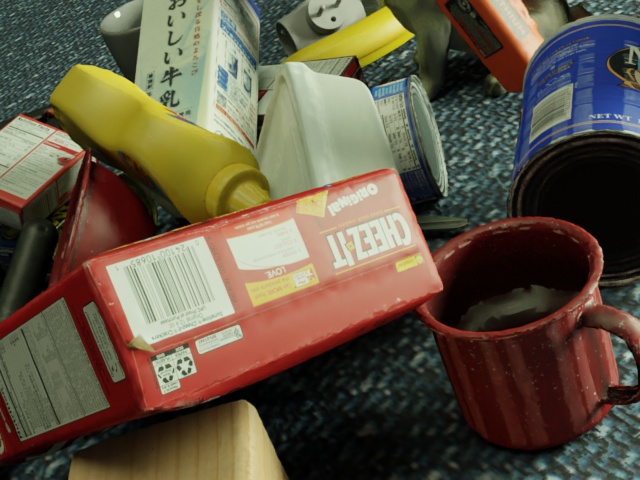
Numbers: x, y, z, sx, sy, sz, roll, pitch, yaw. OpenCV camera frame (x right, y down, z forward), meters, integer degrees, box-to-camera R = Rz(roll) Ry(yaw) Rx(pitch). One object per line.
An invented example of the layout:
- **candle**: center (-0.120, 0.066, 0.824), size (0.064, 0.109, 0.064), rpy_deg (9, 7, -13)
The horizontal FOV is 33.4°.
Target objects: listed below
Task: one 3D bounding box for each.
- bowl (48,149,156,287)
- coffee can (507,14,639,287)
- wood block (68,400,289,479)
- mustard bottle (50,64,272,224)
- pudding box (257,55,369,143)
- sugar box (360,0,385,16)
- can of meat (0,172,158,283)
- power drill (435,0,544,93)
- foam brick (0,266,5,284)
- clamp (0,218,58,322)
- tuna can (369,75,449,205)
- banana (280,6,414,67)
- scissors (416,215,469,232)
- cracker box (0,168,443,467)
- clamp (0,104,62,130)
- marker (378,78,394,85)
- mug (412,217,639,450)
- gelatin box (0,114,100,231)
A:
- **bowl**: center (-0.144, 0.026, 0.688), size (0.055, 0.162, 0.162), rpy_deg (15, 28, -15)
- **coffee can**: center (0.166, -0.055, 0.624), size (0.103, 0.103, 0.140), rpy_deg (-9, 34, 21)
- **wood block**: center (-0.052, 0.172, 0.421), size (0.090, 0.091, 0.206), rpy_deg (-18, 31, 6)
- **mustard bottle**: center (-0.092, -0.051, 0.685), size (0.192, 0.096, 0.058), rpy_deg (32, 83, 43)
- **pudding box**: center (-0.027, -0.114, 0.899), size (0.114, 0.039, 0.090), rpy_deg (1, 39, 31)
- **sugar box**: center (0.094, -0.281, 1.075), size (0.176, 0.048, 0.093), rpy_deg (-39, 34, -24)
- **can of meat**: center (-0.190, -0.009, 0.823), size (0.084, 0.057, 0.102), rpy_deg (3, 38, 40)
- **power drill**: center (0.191, -0.193, 0.783), size (0.187, 0.184, 0.057), rpy_deg (-41, 3, -14)
- **foam brick**: center (-0.279, 0.012, 0.849), size (0.078, 0.051, 0.053), rpy_deg (-40, 36, -27)
- **clamp**: center (-0.202, 0.067, 0.678), size (0.039, 0.120, 0.171), rpy_deg (13, 32, -16)
- **tuna can**: center (0.059, -0.066, 0.724), size (0.034, 0.086, 0.086), rpy_deg (-14, 32, 16)
- **banana**: center (0.033, -0.182, 0.967), size (0.197, 0.037, 0.070), rpy_deg (-27, 31, -8)
- **scissors**: center (-0.005, 0.001, 0.729), size (0.202, 0.016, 0.096), rpy_deg (12, 47, 43)
- **cracker box**: center (-0.069, 0.045, 0.528), size (0.163, 0.072, 0.214), rpy_deg (-19, -5, -36)
- **clamp**: center (-0.269, -0.043, 0.839), size (0.209, 0.036, 0.165), rpy_deg (-36, 43, -29)
- **marker**: center (0.028, -0.093, 0.850), size (0.020, 0.020, 0.121), rpy_deg (8, 42, 40)
- **mug**: center (0.109, 0.049, 0.517), size (0.117, 0.081, 0.093), rpy_deg (8, 42, 40)
- **gelatin box**: center (-0.219, -0.050, 0.793), size (0.073, 0.030, 0.089), rpy_deg (21, 46, 19)
